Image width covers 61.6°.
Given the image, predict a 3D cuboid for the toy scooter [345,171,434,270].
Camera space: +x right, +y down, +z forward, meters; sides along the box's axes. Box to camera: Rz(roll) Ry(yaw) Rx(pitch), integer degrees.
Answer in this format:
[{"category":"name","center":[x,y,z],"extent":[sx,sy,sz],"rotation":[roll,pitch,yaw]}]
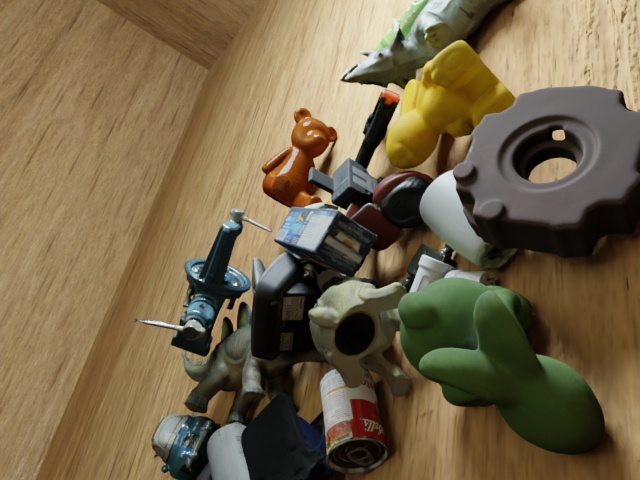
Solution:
[{"category":"toy scooter","center":[0.087,-0.038,0.767],"extent":[0.184,0.075,0.135],"rotation":[-44,13,22]}]

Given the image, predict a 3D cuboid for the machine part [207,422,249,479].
[{"category":"machine part","center":[-0.111,0.339,0.756],"extent":[0.079,0.079,0.243],"rotation":[-59,25,6]}]

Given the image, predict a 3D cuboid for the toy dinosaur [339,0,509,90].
[{"category":"toy dinosaur","center":[0.211,-0.361,0.821],"extent":[0.404,0.131,0.192],"rotation":[-47,29,16]}]

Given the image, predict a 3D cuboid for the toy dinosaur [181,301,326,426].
[{"category":"toy dinosaur","center":[-0.136,0.208,0.913],"extent":[0.472,0.105,0.198],"rotation":[-22,38,41]}]

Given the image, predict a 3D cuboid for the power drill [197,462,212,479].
[{"category":"power drill","center":[-0.161,0.443,0.743],"extent":[0.207,0.086,0.232],"rotation":[-4,61,56]}]

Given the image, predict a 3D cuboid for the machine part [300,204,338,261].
[{"category":"machine part","center":[-0.015,-0.012,0.974],"extent":[0.139,0.039,0.084],"rotation":[-46,24,33]}]

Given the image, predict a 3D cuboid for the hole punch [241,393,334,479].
[{"category":"hole punch","center":[-0.028,0.269,0.673],"extent":[0.142,0.092,0.116],"rotation":[-46,41,23]}]

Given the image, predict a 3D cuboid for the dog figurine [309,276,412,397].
[{"category":"dog figurine","center":[0.027,0.084,0.653],"extent":[0.121,0.172,0.191],"rotation":[-51,32,-4]}]

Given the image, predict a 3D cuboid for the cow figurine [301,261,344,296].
[{"category":"cow figurine","center":[-0.029,0.068,0.846],"extent":[0.167,0.098,0.068],"rotation":[-6,61,56]}]

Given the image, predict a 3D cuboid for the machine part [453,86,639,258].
[{"category":"machine part","center":[0.217,-0.068,0.503],"extent":[0.179,0.056,0.179],"rotation":[-18,50,23]}]

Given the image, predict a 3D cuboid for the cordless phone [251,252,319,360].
[{"category":"cordless phone","center":[-0.071,0.064,0.777],"extent":[0.184,0.089,0.146],"rotation":[-116,26,-50]}]

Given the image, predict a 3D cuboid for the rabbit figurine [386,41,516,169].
[{"category":"rabbit figurine","center":[0.151,-0.173,0.719],"extent":[0.173,0.122,0.162],"rotation":[-48,20,19]}]

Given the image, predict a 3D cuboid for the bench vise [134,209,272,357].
[{"category":"bench vise","center":[-0.180,0.064,0.907],"extent":[0.223,0.129,0.240],"rotation":[-42,-25,-75]}]

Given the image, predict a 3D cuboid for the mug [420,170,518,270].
[{"category":"mug","center":[0.178,-0.025,0.589],"extent":[0.109,0.080,0.107],"rotation":[-44,40,18]}]

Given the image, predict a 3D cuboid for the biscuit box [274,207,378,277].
[{"category":"biscuit box","center":[-0.001,-0.002,0.710],"extent":[0.059,0.063,0.203],"rotation":[-60,18,-5]}]

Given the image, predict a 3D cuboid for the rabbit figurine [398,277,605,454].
[{"category":"rabbit figurine","center":[0.154,0.097,0.447],"extent":[0.121,0.159,0.170],"rotation":[-51,41,-1]}]

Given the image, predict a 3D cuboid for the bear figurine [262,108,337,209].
[{"category":"bear figurine","center":[-0.029,-0.157,1.060],"extent":[0.196,0.120,0.132],"rotation":[-58,28,-4]}]

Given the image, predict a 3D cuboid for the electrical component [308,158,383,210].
[{"category":"electrical component","center":[0.043,-0.088,0.847],"extent":[0.048,0.119,0.075],"rotation":[-42,29,37]}]

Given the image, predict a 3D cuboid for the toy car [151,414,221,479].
[{"category":"toy car","center":[-0.233,0.343,0.907],"extent":[0.161,0.103,0.109],"rotation":[116,179,-60]}]

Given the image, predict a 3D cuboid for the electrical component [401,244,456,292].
[{"category":"electrical component","center":[0.135,0.032,0.665],"extent":[0.094,0.021,0.063],"rotation":[-60,25,5]}]
